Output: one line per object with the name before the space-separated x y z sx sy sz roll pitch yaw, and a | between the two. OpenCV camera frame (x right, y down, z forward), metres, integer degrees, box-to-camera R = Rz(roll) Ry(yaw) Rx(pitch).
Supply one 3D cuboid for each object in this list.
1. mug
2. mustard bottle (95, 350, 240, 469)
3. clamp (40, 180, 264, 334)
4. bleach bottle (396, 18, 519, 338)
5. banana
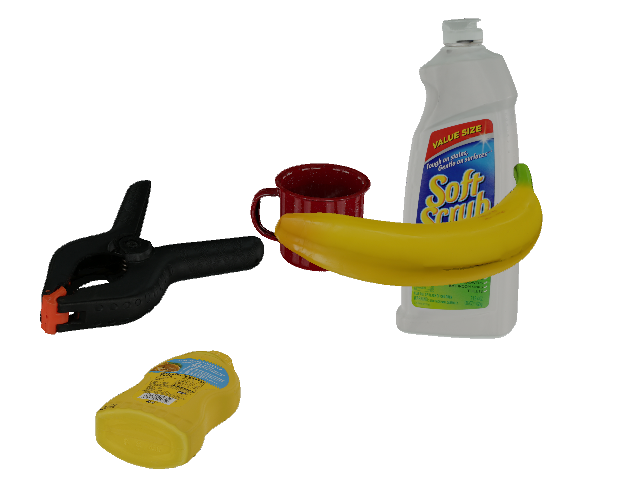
mug | -0.011 -0.023 1.054 0.117 0.081 0.093 3 26 2
mustard bottle | -0.132 0.152 1.036 0.096 0.058 0.191 8 18 17
clamp | -0.136 0.009 0.744 0.120 0.039 0.171 28 34 32
bleach bottle | 0.108 -0.050 0.859 0.103 0.251 0.068 2 15 21
banana | 0.068 -0.002 0.641 0.197 0.037 0.070 -12 45 -33
